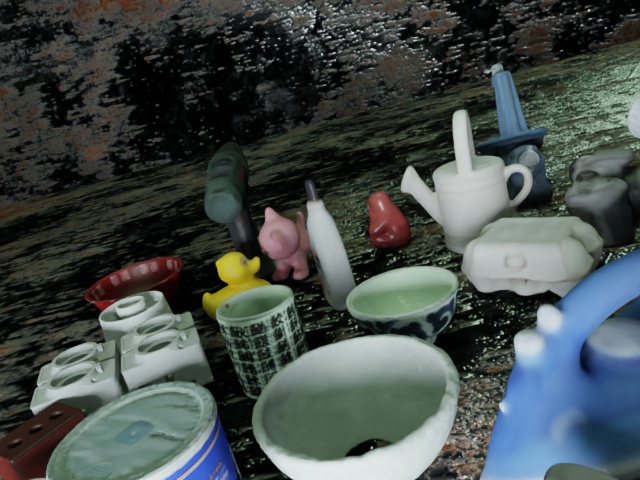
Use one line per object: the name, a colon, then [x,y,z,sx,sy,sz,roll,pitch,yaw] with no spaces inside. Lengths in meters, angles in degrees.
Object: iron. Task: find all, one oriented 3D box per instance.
iron: [0.215,0.077,0.416,0.259,0.141,0.118,-21,19,-16]

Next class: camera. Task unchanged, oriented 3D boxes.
camera: [0.400,-0.065,0.746,0.136,0.101,0.143,-4,22,31]

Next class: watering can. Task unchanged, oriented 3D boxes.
watering can: [0.204,-0.085,0.812,0.173,0.194,0.101,-15,19,2]

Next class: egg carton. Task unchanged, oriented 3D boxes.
egg carton: [0.246,0.019,0.673,0.149,0.069,0.107,0,24,39]

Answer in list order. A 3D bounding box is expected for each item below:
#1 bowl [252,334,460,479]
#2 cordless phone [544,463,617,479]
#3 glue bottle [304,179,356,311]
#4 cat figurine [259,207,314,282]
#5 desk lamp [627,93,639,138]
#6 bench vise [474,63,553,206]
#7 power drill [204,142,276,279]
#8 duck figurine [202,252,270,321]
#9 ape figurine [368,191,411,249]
bowl: [0.034,0.148,0.459,0.167,0.075,0.167,-14,19,5]
cordless phone: [0.157,0.125,0.253,0.094,0.185,0.147,-18,19,-7]
glue bottle: [0.007,0.003,0.747,0.037,0.173,0.078,-20,19,-12]
cat figurine: [-0.049,-0.001,0.892,0.067,0.118,0.128,-5,21,29]
desk lamp: [0.362,-0.039,0.521,0.118,0.214,0.202,-20,19,-13]
bench vise: [0.330,-0.179,0.943,0.121,0.220,0.207,-18,19,-7]
power drill: [-0.133,-0.044,0.939,0.075,0.209,0.229,-15,19,2]
duck figurine: [-0.123,0.061,0.820,0.105,0.086,0.077,-22,20,-19]
ape figurine: [0.102,-0.034,0.907,0.075,0.092,0.078,5,27,46]
